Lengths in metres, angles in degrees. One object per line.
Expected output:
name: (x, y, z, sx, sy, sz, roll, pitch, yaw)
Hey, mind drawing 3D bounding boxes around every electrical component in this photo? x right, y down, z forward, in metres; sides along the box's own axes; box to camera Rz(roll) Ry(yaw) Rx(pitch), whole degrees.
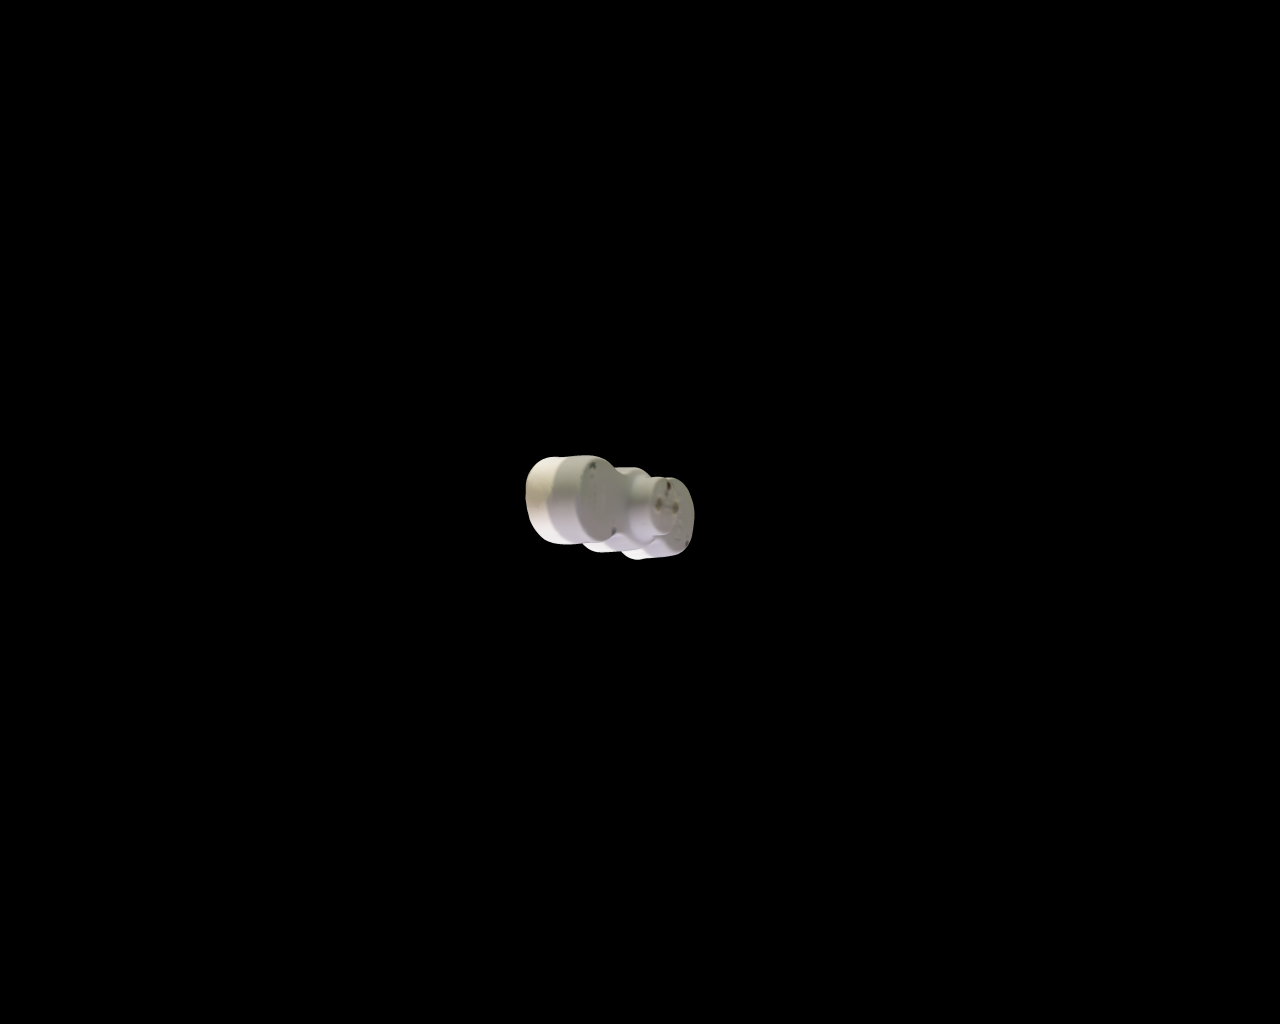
electrical component: (0.001, -0.003, 0.650, 0.073, 0.052, 0.138, -6, -11, 31)
